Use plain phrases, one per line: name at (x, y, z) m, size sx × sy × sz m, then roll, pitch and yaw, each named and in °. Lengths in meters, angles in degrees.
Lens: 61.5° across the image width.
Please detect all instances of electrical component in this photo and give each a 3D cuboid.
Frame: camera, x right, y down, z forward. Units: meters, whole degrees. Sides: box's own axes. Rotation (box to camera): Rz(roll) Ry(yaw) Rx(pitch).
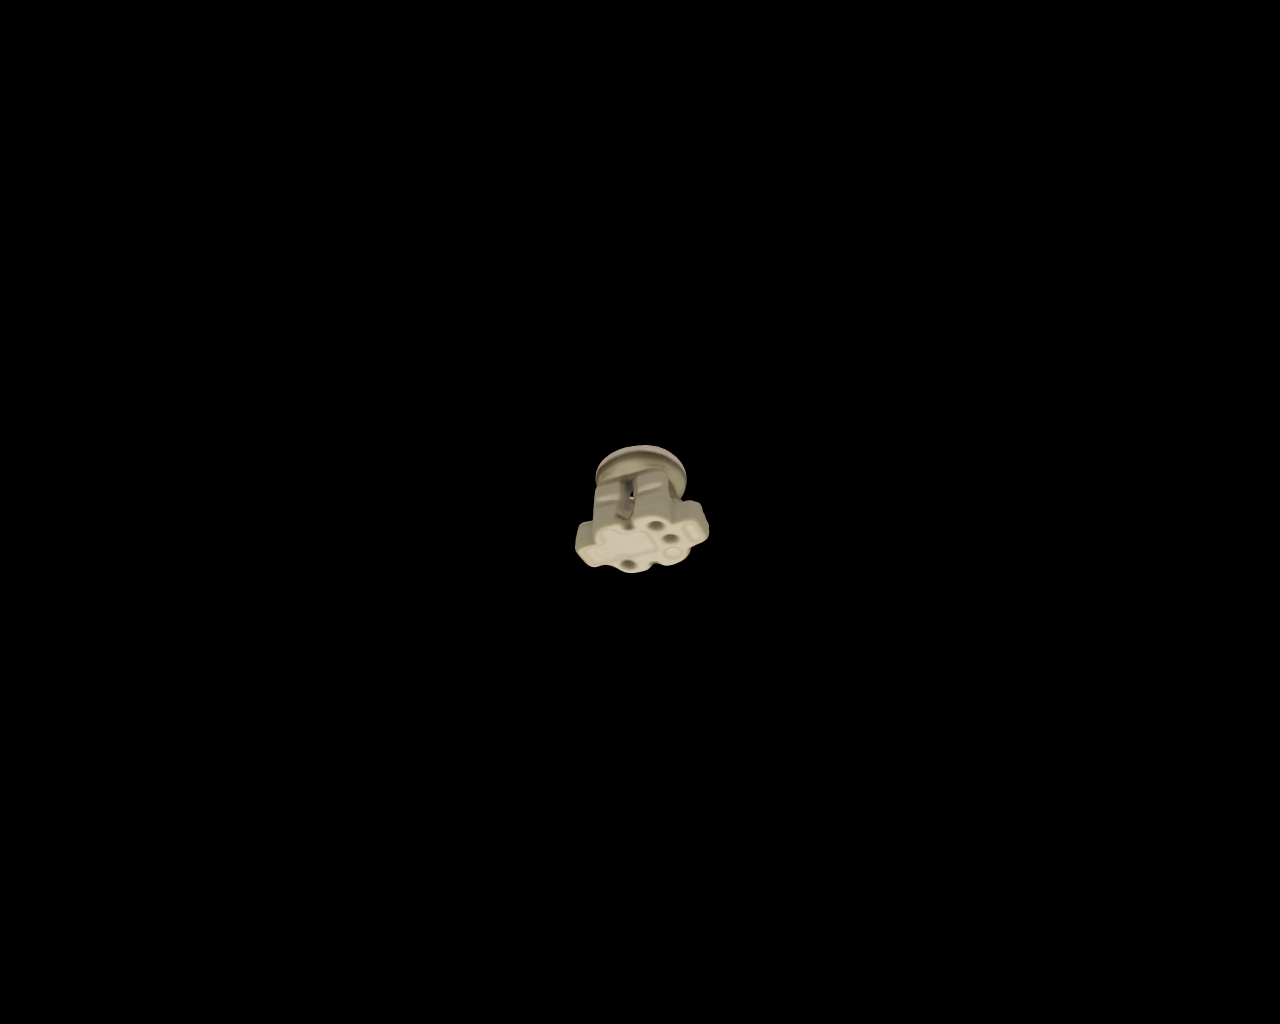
electrical component at (0.001, -0.003, 0.650) m, size 0.078 × 0.057 × 0.058 m, roll -14°, pitch -40°, yaw 17°
